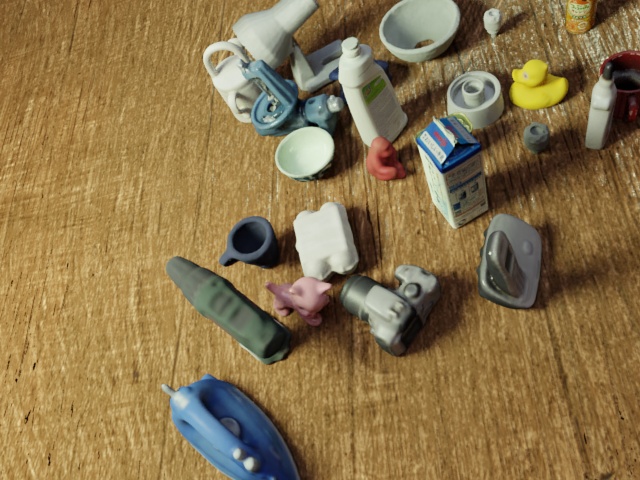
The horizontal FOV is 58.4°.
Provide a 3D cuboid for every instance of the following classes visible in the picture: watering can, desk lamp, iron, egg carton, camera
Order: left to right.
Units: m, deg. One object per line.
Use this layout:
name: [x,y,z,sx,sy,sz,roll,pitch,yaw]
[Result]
iron: [-0.142,0.309,0.896,0.257,0.142,0.119,30,76,30]
watering can: [-0.183,-0.358,1.238,0.101,0.194,0.172,-27,57,5]
desk lamp: [-0.054,-0.420,1.214,0.203,0.214,0.117,-29,57,4]
egg carton: [0.010,0.004,1.049,0.107,0.070,0.150,-20,58,9]
camera: [0.108,0.095,0.945,0.136,0.101,0.143,29,76,30]

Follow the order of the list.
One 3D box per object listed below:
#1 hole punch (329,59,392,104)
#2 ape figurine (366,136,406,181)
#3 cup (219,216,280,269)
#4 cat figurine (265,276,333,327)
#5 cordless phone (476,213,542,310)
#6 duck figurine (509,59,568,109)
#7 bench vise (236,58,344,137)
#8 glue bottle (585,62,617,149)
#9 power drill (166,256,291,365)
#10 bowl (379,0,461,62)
hole punch: [0.083,-0.344,1.196,0.108,0.091,0.101,14,69,26]
ape figurine: [0.120,-0.159,1.083,0.076,0.092,0.078,7,66,23]
cup: [-0.124,0.023,1.071,0.118,0.095,0.091,-38,57,-3]
cat figurine: [-0.036,0.095,0.987,0.127,0.118,0.067,12,68,25]
cordless phone: [0.287,0.013,0.874,0.094,0.185,0.147,4,64,22]
duck figurine: [0.403,-0.295,1.058,0.104,0.086,0.077,6,65,23]
bench vise: [-0.063,-0.293,1.145,0.207,0.220,0.121,-13,59,13]
glue bottle: [0.467,-0.228,0.946,0.037,0.173,0.078,12,68,25]
power drill: [-0.137,0.128,0.952,0.228,0.209,0.076,30,76,30]
bowl: [0.214,-0.432,1.206,0.167,0.075,0.167,-8,61,16]
